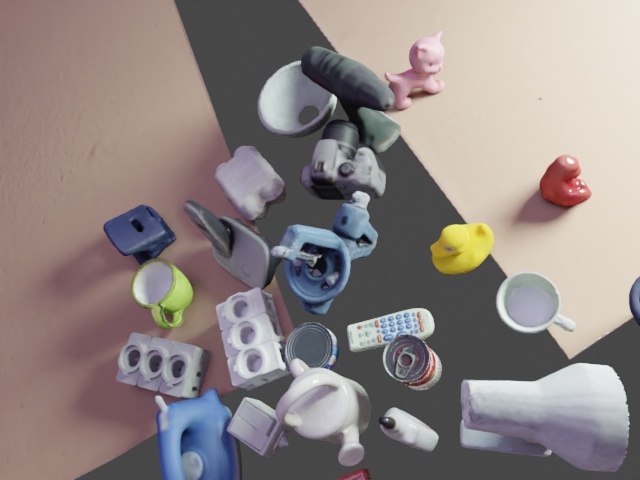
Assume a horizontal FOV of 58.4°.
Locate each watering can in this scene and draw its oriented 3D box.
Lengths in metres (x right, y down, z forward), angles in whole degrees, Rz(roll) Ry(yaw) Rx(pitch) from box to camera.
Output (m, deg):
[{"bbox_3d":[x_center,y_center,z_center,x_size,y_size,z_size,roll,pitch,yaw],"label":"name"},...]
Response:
[{"bbox_3d":[0.006,0.242,0.829,0.172,0.195,0.101,25,80,29],"label":"watering can"}]

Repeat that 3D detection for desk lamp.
[{"bbox_3d":[0.265,0.221,0.719,0.202,0.214,0.118,-3,68,22],"label":"desk lamp"}]

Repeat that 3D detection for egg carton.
[{"bbox_3d":[-0.136,-0.110,1.107,0.107,0.070,0.150,-42,60,2],"label":"egg carton"}]

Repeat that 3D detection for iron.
[{"bbox_3d":[-0.201,0.365,0.895,0.118,0.142,0.258,-23,62,13],"label":"iron"}]

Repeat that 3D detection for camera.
[{"bbox_3d":[0.042,-0.151,1.032,0.142,0.101,0.137,2,70,23],"label":"camera"}]

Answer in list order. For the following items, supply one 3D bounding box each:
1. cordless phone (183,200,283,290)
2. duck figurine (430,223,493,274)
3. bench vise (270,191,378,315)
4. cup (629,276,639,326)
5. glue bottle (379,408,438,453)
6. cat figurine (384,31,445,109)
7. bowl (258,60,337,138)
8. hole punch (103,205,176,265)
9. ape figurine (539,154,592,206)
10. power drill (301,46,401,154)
[{"bbox_3d":[-0.157,0.004,1.001,0.147,0.185,0.094,28,82,30],"label":"cordless phone"},{"bbox_3d":[0.220,0.003,0.902,0.104,0.086,0.077,-31,60,8],"label":"duck figurine"},{"bbox_3d":[-0.002,0.002,0.917,0.121,0.220,0.207,8,72,25],"label":"bench vise"},{"bbox_3d":[0.469,0.089,0.758,0.117,0.095,0.091,-14,64,17],"label":"cup"},{"bbox_3d":[0.112,0.259,0.790,0.078,0.173,0.037,24,80,29],"label":"glue bottle"},{"bbox_3d":[0.175,-0.314,1.035,0.127,0.118,0.067,-27,61,11],"label":"cat figurine"},{"bbox_3d":[-0.034,-0.265,1.126,0.167,0.075,0.167,-8,66,19],"label":"bowl"},{"bbox_3d":[-0.363,-0.018,1.151,0.101,0.091,0.108,-46,59,-1],"label":"hole punch"},{"bbox_3d":[0.375,-0.098,0.876,0.076,0.092,0.078,-2,68,22],"label":"ape figurine"},{"bbox_3d":[0.068,-0.241,0.996,0.075,0.209,0.229,-47,59,-1],"label":"power drill"}]
